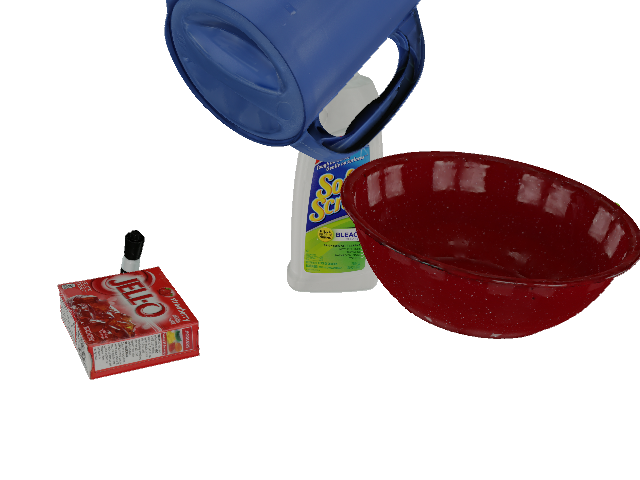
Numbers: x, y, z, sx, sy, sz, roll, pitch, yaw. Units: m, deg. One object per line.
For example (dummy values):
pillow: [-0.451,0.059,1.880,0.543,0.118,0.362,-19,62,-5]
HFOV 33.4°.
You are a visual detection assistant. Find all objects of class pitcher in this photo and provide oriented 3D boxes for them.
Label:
pitcher: [0.013,-0.185,0.817,0.145,0.149,0.242,26,58,31]

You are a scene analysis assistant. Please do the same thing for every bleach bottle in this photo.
bleach bottle: [0.013,-0.071,1.099,0.102,0.251,0.068,-1,25,1]

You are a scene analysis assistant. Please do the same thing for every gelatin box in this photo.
gelatin box: [-0.128,0.052,0.707,0.073,0.030,0.089,-10,28,-22]

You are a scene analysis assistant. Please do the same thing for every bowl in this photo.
bowl: [0.087,0.007,0.579,0.162,0.055,0.162,6,26,-3]

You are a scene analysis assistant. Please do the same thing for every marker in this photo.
marker: [-0.190,0.041,1.055,0.020,0.121,0.020,11,33,-8]

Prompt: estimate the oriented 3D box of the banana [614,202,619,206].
banana: [0.137,0.005,0.779,0.197,0.037,0.069,-2,30,-11]
